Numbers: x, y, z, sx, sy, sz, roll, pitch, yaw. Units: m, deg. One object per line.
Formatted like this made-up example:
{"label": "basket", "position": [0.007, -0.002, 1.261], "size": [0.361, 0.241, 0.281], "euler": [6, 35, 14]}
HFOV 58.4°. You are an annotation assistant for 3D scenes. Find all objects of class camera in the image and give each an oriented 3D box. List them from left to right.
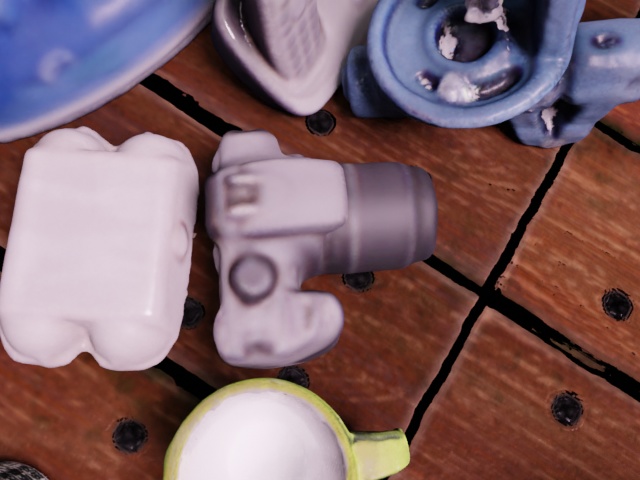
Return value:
{"label": "camera", "position": [0.003, 0.001, 0.349], "size": [0.137, 0.101, 0.143], "euler": [-4, 77, -5]}

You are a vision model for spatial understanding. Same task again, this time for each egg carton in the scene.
{"label": "egg carton", "position": [-0.132, 0.004, 0.355], "size": [0.107, 0.069, 0.150], "euler": [3, 76, -3]}

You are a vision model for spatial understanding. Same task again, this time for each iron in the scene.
{"label": "iron", "position": [-0.145, -0.184, 0.362], "size": [0.118, 0.141, 0.258], "euler": [35, 77, 5]}

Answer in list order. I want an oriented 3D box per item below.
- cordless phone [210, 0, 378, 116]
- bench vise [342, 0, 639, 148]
{"label": "cordless phone", "position": [-0.006, -0.176, 0.348], "size": [0.094, 0.185, 0.148], "euler": [29, 76, 3]}
{"label": "bench vise", "position": [0.124, -0.136, 0.330], "size": [0.207, 0.219, 0.121], "euler": [-14, 78, -7]}
